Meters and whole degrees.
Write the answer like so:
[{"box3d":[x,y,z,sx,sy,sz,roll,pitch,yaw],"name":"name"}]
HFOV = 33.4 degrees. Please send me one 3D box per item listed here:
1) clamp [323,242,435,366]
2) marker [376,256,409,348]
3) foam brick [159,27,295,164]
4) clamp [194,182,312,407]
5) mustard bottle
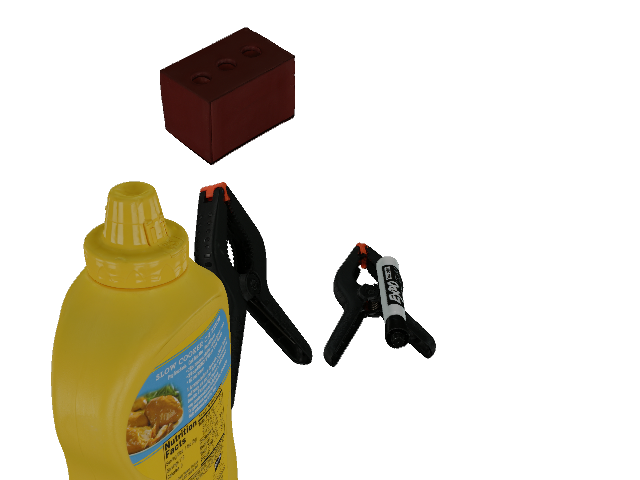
[{"box3d":[0.067,0.072,1.193,0.120,0.171,0.039,6,-43,-2],"name":"clamp"},{"box3d":[0.057,0.049,0.852,0.020,0.020,0.121,0,27,-1],"name":"marker"},{"box3d":[-0.062,-0.099,0.720,0.078,0.051,0.053,-35,55,-30],"name":"foam brick"},{"box3d":[-0.071,0.048,1.027,0.036,0.210,0.164,-12,-1,30],"name":"clamp"},{"box3d":[-0.073,0.065,0.452,0.058,0.192,0.096,14,31,23],"name":"mustard bottle"}]
